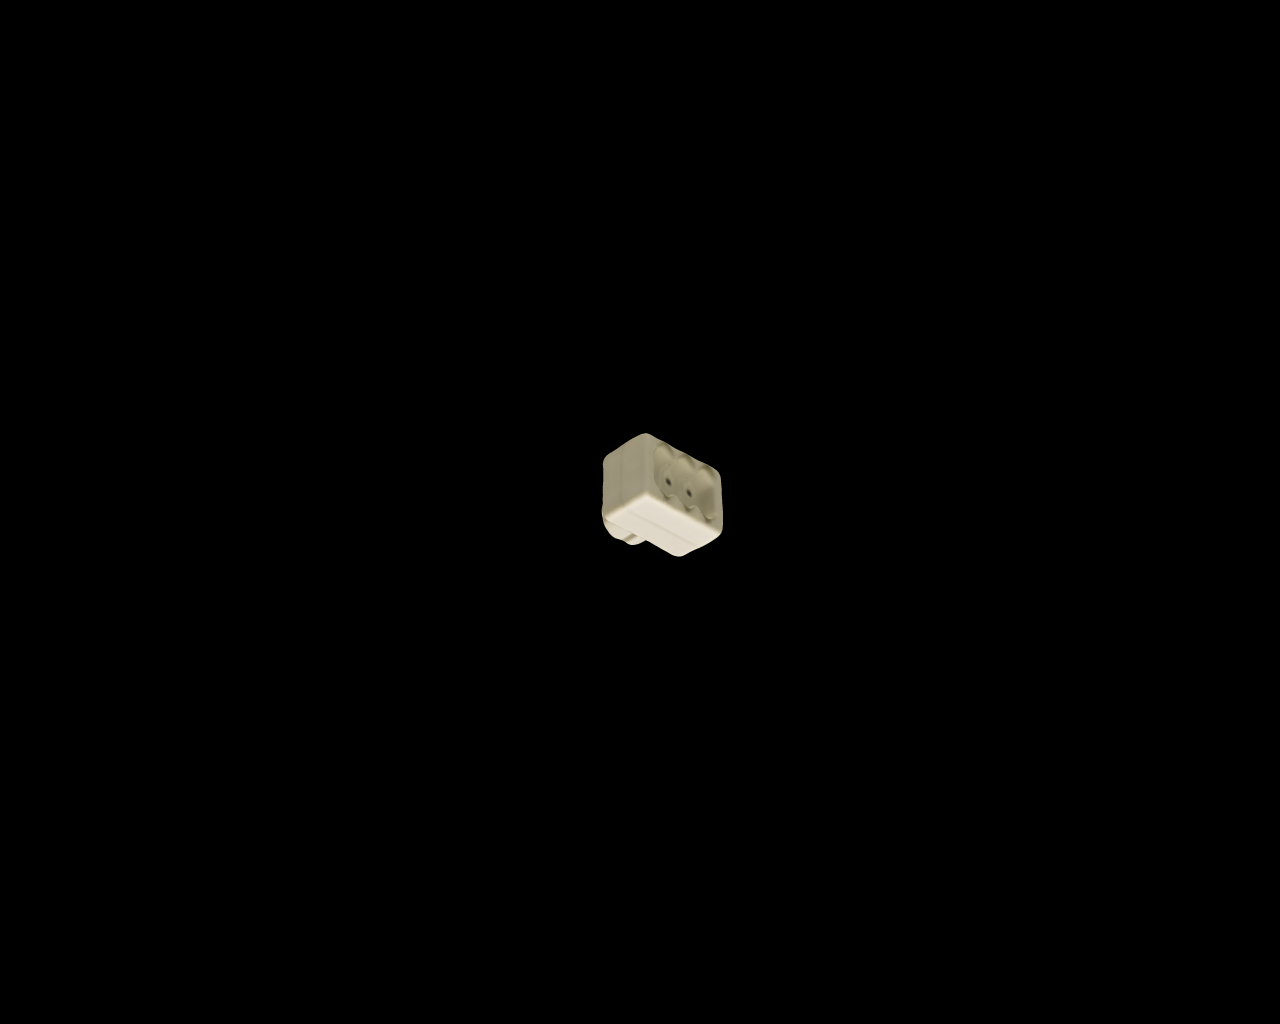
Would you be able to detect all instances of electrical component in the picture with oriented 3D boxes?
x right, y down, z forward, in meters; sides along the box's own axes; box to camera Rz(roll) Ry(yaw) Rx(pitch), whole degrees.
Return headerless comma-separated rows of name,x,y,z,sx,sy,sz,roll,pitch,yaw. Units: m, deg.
electrical component,0.001,-0.003,0.650,0.065,0.047,0.076,27,-42,-36
